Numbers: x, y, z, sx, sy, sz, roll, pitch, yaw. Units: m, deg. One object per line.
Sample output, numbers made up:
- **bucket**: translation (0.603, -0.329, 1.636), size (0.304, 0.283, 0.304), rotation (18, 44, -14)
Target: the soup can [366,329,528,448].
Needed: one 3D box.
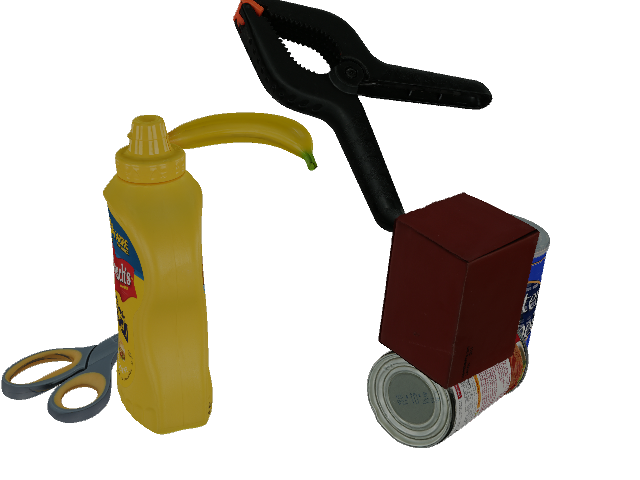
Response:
- **soup can**: translation (0.086, 0.090, 0.716), size (0.069, 0.068, 0.102), rotation (0, 14, 39)

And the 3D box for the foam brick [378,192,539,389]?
- **foam brick**: translation (0.068, 0.024, 0.535), size (0.052, 0.078, 0.051), rotation (-19, 39, -35)

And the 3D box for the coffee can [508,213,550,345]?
- **coffee can**: translation (0.146, 0.054, 0.976), size (0.103, 0.140, 0.103), rotation (5, 23, -2)

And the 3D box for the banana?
- **banana**: translation (-0.091, -0.128, 1.290), size (0.198, 0.037, 0.069), rotation (8, 40, 15)

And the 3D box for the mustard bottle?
- **mustard bottle**: translation (-0.101, 0.016, 0.658), size (0.058, 0.192, 0.096), rotation (-8, 26, -19)

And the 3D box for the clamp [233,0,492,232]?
- **clamp**: translation (0.018, -0.110, 0.816), size (0.210, 0.164, 0.036), rotation (31, -33, -4)

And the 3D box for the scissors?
- **scissors**: translation (-0.166, 0.100, 0.900), size (0.201, 0.016, 0.096), rotation (-17, 38, -34)
